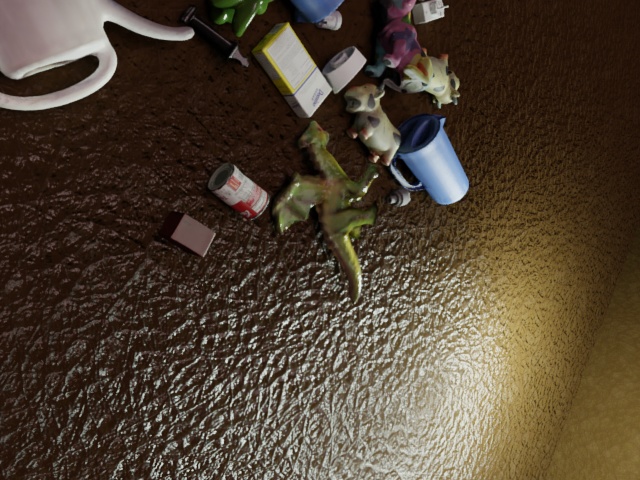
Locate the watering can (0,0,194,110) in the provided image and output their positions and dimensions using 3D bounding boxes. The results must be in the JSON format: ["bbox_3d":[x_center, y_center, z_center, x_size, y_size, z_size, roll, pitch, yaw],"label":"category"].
[{"bbox_3d":[-0.367,-0.330,0.753,0.353,0.104,0.221,-38,118,-31],"label":"watering can"}]

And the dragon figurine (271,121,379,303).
[{"bbox_3d":[0.003,-0.058,1.143,0.243,0.122,0.410,2,92,-24],"label":"dragon figurine"}]
